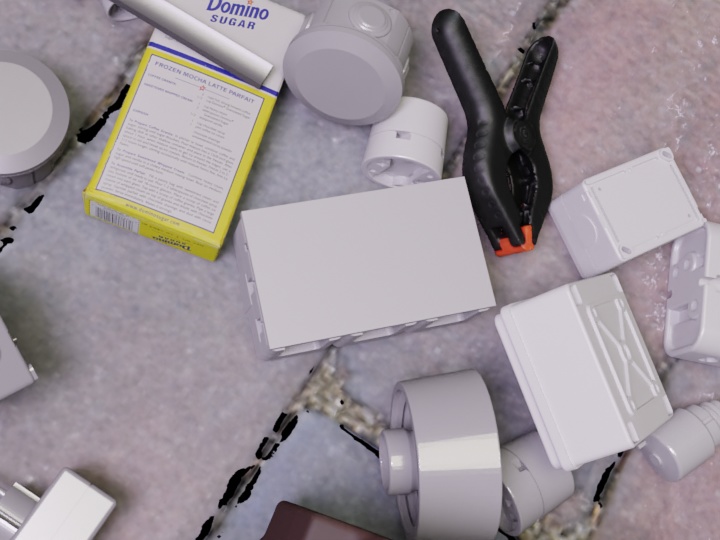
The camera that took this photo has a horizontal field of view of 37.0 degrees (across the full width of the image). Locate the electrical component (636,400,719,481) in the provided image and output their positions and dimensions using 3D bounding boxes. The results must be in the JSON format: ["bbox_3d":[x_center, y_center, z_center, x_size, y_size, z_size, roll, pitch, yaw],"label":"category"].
[{"bbox_3d":[0.230,0.113,0.744,0.078,0.040,0.040,-30,86,-18],"label":"electrical component"}]

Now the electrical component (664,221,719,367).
[{"bbox_3d":[0.258,0.019,0.765,0.059,0.054,0.095,12,75,-11],"label":"electrical component"}]

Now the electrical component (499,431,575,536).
[{"bbox_3d":[0.106,0.137,0.702,0.047,0.055,0.055,-26,84,-21],"label":"electrical component"}]

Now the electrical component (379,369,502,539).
[{"bbox_3d":[0.044,0.117,0.666,0.060,0.108,0.108,-3,78,-8],"label":"electrical component"}]

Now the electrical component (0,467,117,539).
[{"bbox_3d":[-0.198,0.150,0.630,0.076,0.047,0.083,35,72,-4],"label":"electrical component"}]

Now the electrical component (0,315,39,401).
[{"bbox_3d":[-0.236,0.040,0.626,0.061,0.096,0.061,-28,114,-18],"label":"electrical component"}]

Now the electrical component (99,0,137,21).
[{"bbox_3d":[-0.180,-0.206,0.717,0.079,0.044,0.077,-22,84,-17],"label":"electrical component"}]

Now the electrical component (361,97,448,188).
[{"bbox_3d":[0.032,-0.086,0.736,0.055,0.055,0.047,15,71,-10],"label":"electrical component"}]

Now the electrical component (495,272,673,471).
[{"bbox_3d":[0.148,0.063,0.699,0.109,0.056,0.108,-8,75,-60],"label":"electrical component"}]

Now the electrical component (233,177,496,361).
[{"bbox_3d":[0.000,0.000,0.703,0.150,0.062,0.089,-10,80,-15],"label":"electrical component"}]

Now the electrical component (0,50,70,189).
[{"bbox_3d":[-0.224,-0.093,0.677,0.080,0.051,0.080,3,77,-13],"label":"electrical component"}]

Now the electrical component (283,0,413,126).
[{"bbox_3d":[-0.006,-0.138,0.705,0.080,0.080,0.051,24,55,-7],"label":"electrical component"}]

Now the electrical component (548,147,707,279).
[{"bbox_3d":[0.191,-0.041,0.763,0.096,0.061,0.061,-22,83,-25],"label":"electrical component"}]
